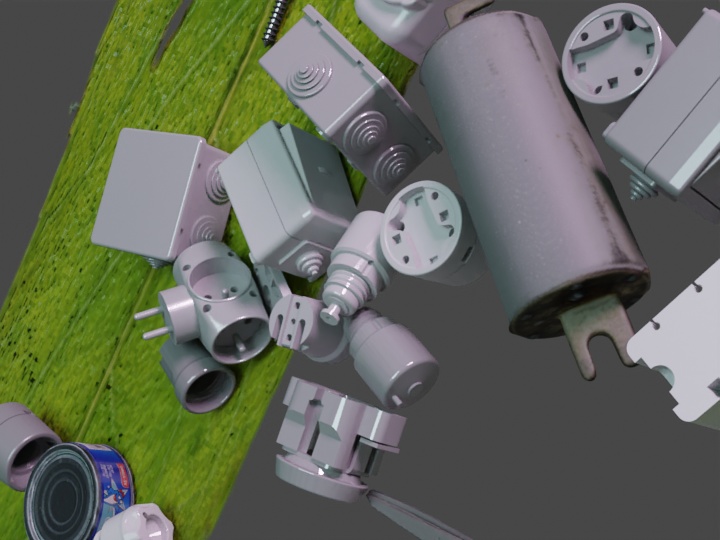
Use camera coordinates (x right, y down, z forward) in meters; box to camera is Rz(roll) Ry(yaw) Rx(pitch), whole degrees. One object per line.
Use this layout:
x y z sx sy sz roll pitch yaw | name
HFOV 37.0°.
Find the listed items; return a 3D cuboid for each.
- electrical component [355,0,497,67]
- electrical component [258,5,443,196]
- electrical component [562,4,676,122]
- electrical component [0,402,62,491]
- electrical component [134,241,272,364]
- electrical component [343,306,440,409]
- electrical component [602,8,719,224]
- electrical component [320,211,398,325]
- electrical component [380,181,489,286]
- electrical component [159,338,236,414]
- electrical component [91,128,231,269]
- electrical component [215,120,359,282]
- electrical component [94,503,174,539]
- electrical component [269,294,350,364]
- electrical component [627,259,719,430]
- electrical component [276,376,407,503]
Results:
0.045 -0.179 0.662 0.095 0.059 0.053 -50 54 16 | electrical component
-0.007 -0.101 0.657 0.048 0.100 0.099 -44 55 5 | electrical component
0.144 -0.108 0.576 0.055 0.047 0.055 -11 72 35 | electrical component
-0.258 0.135 0.812 0.047 0.055 0.055 26 94 35 | electrical component
-0.109 0.026 0.712 0.044 0.079 0.077 92 153 -45 | electrical component
0.013 0.047 0.638 0.040 0.040 0.078 -51 53 15 | electrical component
0.173 -0.067 0.534 0.096 0.062 0.061 -52 54 14 | electrical component
0.000 0.000 0.644 0.040 0.040 0.078 5 50 38 | electrical component
0.047 -0.019 0.626 0.055 0.047 0.055 -11 72 35 | electrical component
-0.112 0.068 0.729 0.040 0.040 0.046 -55 48 12 | electrical component
-0.138 -0.050 0.773 0.100 0.048 0.099 11 85 38 | electrical component
-0.039 -0.041 0.687 0.061 0.062 0.096 -38 58 23 | electrical component
-0.160 0.187 0.727 0.062 0.043 0.043 -31 61 21 | electrical component
-0.029 0.036 0.669 0.040 0.046 0.040 -10 72 33 | electrical component
0.182 0.029 0.506 0.089 0.056 0.050 -46 55 18 | electrical component
-0.016 0.102 0.636 0.078 0.058 0.057 16 85 39 | electrical component
